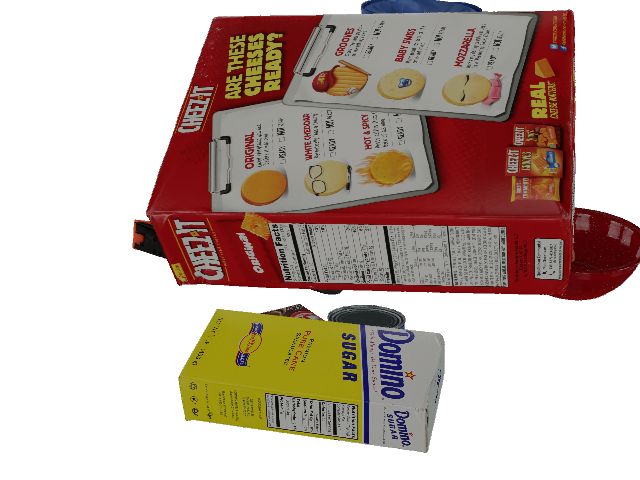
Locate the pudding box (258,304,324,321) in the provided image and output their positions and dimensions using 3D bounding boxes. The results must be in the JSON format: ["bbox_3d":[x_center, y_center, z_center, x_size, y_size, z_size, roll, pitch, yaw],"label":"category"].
[{"bbox_3d":[-0.050,0.127,1.433,0.113,0.039,0.090,-14,24,-29],"label":"pudding box"}]

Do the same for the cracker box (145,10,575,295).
[{"bbox_3d":[0.031,-0.051,0.591,0.214,0.164,0.072,1,-41,13],"label":"cracker box"}]

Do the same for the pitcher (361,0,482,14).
[{"bbox_3d":[0.105,-0.147,1.207,0.149,0.243,0.145,-12,26,-31],"label":"pitcher"}]

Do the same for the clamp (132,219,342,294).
[{"bbox_3d":[-0.067,0.009,0.960,0.210,0.036,0.164,6,12,-2],"label":"clamp"}]

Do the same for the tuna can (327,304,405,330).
[{"bbox_3d":[0.050,0.100,1.171,0.086,0.034,0.086,1,15,0],"label":"tuna can"}]

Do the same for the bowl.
[{"bbox_3d":[0.276,0.020,1.169,0.162,0.055,0.162,-1,27,0],"label":"bowl"}]

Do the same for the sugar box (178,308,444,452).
[{"bbox_3d":[-0.003,0.097,0.765,0.176,0.048,0.093,3,30,13],"label":"sugar box"}]
